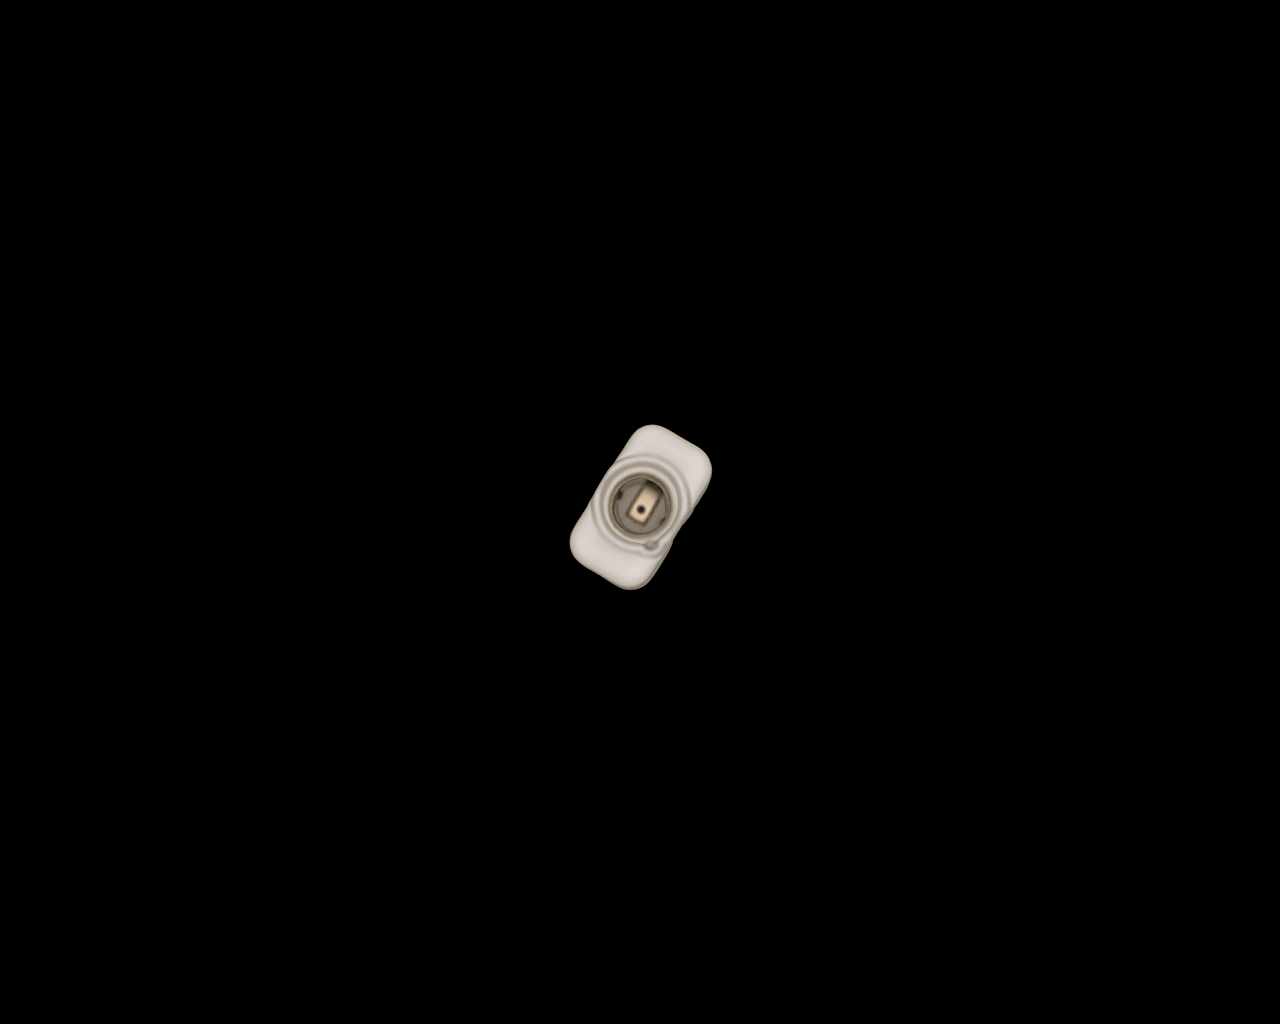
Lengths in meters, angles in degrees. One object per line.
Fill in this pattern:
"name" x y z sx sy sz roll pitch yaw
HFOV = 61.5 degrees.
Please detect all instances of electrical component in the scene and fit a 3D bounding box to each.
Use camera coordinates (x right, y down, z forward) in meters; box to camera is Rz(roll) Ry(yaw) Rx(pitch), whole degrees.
"electrical component" 0.001 -0.003 0.650 0.054 0.095 0.059 32 -4 2
